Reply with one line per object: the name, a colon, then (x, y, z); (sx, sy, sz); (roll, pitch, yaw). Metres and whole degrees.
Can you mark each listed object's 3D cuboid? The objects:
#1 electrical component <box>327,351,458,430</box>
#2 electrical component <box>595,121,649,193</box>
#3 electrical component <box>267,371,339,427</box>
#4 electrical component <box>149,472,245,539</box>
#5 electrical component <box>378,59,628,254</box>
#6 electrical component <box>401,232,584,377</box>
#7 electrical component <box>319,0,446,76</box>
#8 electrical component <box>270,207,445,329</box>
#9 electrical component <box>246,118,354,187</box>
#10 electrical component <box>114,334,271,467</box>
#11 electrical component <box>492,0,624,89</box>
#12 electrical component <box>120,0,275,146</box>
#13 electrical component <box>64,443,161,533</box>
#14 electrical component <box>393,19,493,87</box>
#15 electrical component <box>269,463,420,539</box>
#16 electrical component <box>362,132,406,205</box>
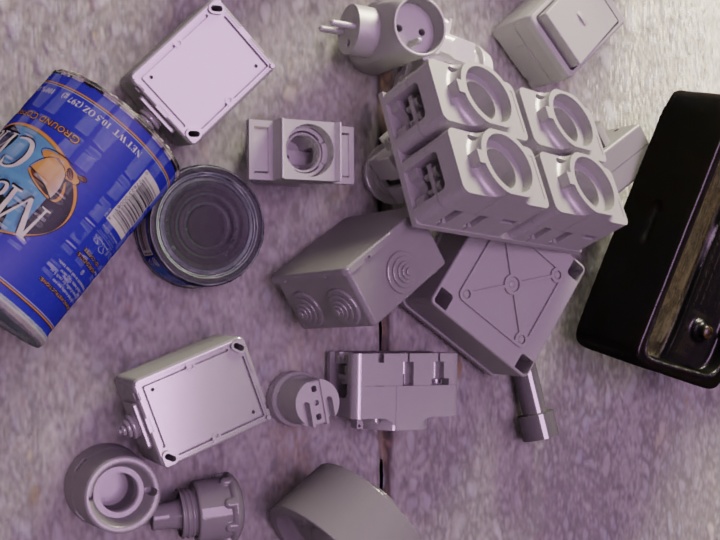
electrical component: (0.024, 0.089, 0.804); (0.089, 0.050, 0.055); (2, 88, -27)
electrical component: (0.192, -0.099, 0.898); (0.083, 0.047, 0.075); (-36, 105, -23)
electrical component: (-0.040, 0.094, 0.773); (0.040, 0.046, 0.040); (1, 88, -27)
electrical component: (-0.112, 0.165, 0.736); (0.062, 0.048, 0.048); (-3, 90, -21)
electrical component: (0.112, -0.081, 0.788); (0.186, 0.060, 0.105); (7, 61, -42)
electrical component: (0.104, 0.012, 0.845); (0.109, 0.056, 0.108); (39, 72, -21)
electrical component: (0.010, -0.174, 0.789); (0.079, 0.077, 0.044); (3, 87, -27)
electrical component: (0.000, 0.000, 0.766); (0.100, 0.100, 0.048); (-40, 111, -35)
electrical component: (-0.047, -0.081, 0.764); (0.081, 0.064, 0.042); (1, 87, -28)
electrical component: (-0.120, 0.088, 0.723); (0.096, 0.061, 0.061); (-22, 99, -26)
electrical component: (0.169, -0.204, 0.881); (0.096, 0.061, 0.061); (-46, 108, -21)
electrical component: (-0.118, -0.128, 0.734); (0.096, 0.061, 0.061); (-46, 109, -12)
electrical component: (-0.162, 0.144, 0.708); (0.055, 0.047, 0.055); (1, 88, -27)
electrical component: (0.065, -0.151, 0.829); (0.057, 0.058, 0.078); (15, 82, -23)
electrical component: (-0.004, 0.184, 0.758); (0.060, 0.108, 0.108); (-44, 108, -27)
electrical component: (0.033, -0.075, 0.810); (0.048, 0.055, 0.066); (-43, 107, -22)
